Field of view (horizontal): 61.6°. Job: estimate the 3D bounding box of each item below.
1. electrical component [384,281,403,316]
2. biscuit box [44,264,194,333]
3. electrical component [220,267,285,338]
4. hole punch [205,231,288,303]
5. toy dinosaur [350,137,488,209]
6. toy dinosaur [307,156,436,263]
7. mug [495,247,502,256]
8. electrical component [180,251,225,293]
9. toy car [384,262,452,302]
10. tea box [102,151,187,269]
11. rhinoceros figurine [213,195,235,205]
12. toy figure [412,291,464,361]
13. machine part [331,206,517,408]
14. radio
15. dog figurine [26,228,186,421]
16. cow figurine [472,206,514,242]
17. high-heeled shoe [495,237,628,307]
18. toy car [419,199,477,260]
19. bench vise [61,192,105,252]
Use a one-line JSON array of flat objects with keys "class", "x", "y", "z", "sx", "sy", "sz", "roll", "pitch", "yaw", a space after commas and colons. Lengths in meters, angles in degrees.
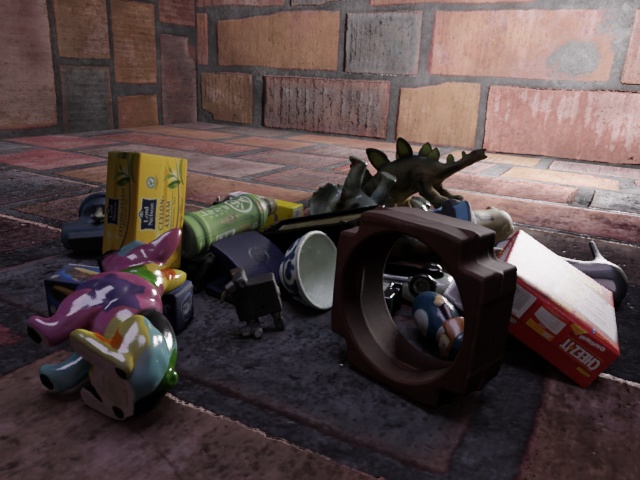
[{"class": "electrical component", "x": 0.074, "y": 0.094, "z": 0.792, "sx": 0.075, "sy": 0.047, "sz": 0.119, "roll": 8, "pitch": 19, "yaw": 18}, {"class": "biscuit box", "x": -0.281, "y": 0.082, "z": 0.758, "sx": 0.203, "sy": 0.062, "sz": 0.059, "roll": 6, "pitch": 19, "yaw": 10}, {"class": "electrical component", "x": -0.091, "y": 0.086, "z": 0.725, "sx": 0.078, "sy": 0.102, "sz": 0.045, "roll": -8, "pitch": 22, "yaw": -2}, {"class": "hole punch", "x": -0.110, "y": 0.046, "z": 0.862, "sx": 0.116, "sy": 0.092, "sz": 0.142, "roll": 18, "pitch": 20, "yaw": 31}, {"class": "toy dinosaur", "x": 0.160, "y": -0.116, "z": 1.231, "sx": 0.472, "sy": 0.198, "sz": 0.105, "roll": -25, "pitch": -13, "yaw": 36}, {"class": "toy dinosaur", "x": 0.107, "y": -0.028, "z": 1.051, "sx": 0.131, "sy": 0.192, "sz": 0.405, "roll": 14, "pitch": 23, "yaw": -38}, {"class": "mug", "x": 0.296, "y": 0.045, "z": 0.931, "sx": 0.110, "sy": 0.080, "sz": 0.107, "roll": -6, "pitch": 9, "yaw": -8}, {"class": "electrical component", "x": -0.235, "y": 0.043, "z": 0.898, "sx": 0.115, "sy": 0.058, "sz": 0.134, "roll": 5, "pitch": 17, "yaw": 14}, {"class": "toy car", "x": 0.120, "y": 0.064, "z": 0.884, "sx": 0.202, "sy": 0.056, "sz": 0.073, "roll": 7, "pitch": 19, "yaw": 22}, {"class": "tea box", "x": -0.255, "y": -0.041, "z": 0.785, "sx": 0.068, "sy": 0.169, "sz": 0.098, "roll": 9, "pitch": 7, "yaw": 28}, {"class": "rhinoceros figurine", "x": -0.183, "y": -0.026, "z": 1.038, "sx": 0.073, "sy": 0.112, "sz": 0.190, "roll": 0, "pitch": 26, "yaw": -1}, {"class": "toy figure", "x": 0.167, "y": 0.121, "z": 0.700, "sx": 0.058, "sy": 0.064, "sz": 0.155, "roll": -33, "pitch": 25, "yaw": 1}, {"class": "machine part", "x": 0.113, "y": 0.070, "z": 0.621, "sx": 0.087, "sy": 0.200, "sz": 0.202, "roll": -10, "pitch": 21, "yaw": -42}, {"class": "radio", "x": -0.002, "y": -0.003, "z": 0.955, "sx": 0.230, "sy": 0.073, "sz": 0.131, "roll": -9, "pitch": 11, "yaw": 29}, {"class": "dog figurine", "x": -0.204, "y": 0.077, "z": 0.615, "sx": 0.192, "sy": 0.108, "sz": 0.219, "roll": 14, "pitch": 37, "yaw": 20}, {"class": "cow figurine", "x": 0.329, "y": -0.026, "z": 1.165, "sx": 0.195, "sy": 0.085, "sz": 0.127, "roll": -2, "pitch": 12, "yaw": -17}, {"class": "high-heeled shoe", "x": 0.393, "y": 0.067, "z": 0.941, "sx": 0.249, "sy": 0.086, "sz": 0.145, "roll": -10, "pitch": 44, "yaw": 20}, {"class": "toy car", "x": 0.245, "y": -0.003, "z": 1.042, "sx": 0.103, "sy": 0.109, "sz": 0.162, "roll": 27, "pitch": -32, "yaw": -31}, {"class": "bench vise", "x": -0.367, "y": -0.049, "z": 1.037, "sx": 0.224, "sy": 0.128, "sz": 0.241, "roll": -14, "pitch": 34, "yaw": 9}]
